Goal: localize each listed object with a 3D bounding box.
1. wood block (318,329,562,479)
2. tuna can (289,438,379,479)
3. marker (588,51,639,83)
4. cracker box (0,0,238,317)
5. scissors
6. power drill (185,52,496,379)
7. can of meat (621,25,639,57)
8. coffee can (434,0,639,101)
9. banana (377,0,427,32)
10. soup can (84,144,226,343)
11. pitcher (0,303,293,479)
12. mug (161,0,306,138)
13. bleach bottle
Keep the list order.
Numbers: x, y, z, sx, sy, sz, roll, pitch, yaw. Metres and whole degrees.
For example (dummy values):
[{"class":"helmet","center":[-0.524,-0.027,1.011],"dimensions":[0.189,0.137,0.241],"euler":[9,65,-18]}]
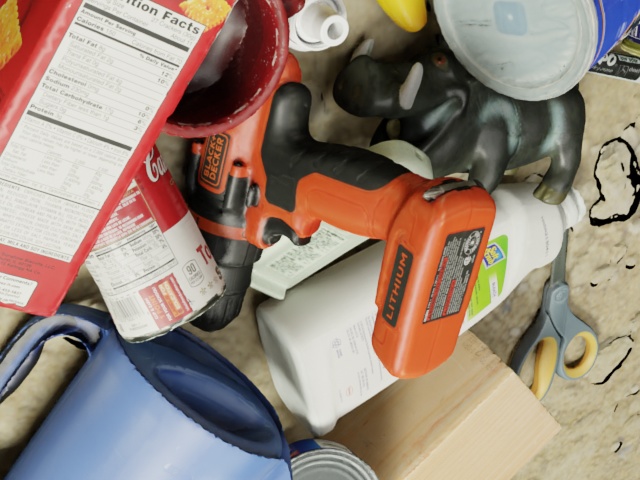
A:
[{"class":"wood block","center":[0.064,0.167,0.795],"dimensions":[0.206,0.090,0.090],"euler":[-44,129,0]},{"class":"tuna can","center":[-0.002,0.176,0.705],"dimensions":[0.086,0.034,0.086],"euler":[-1,95,-15]},{"class":"marker","center":[0.187,-0.125,0.743],"dimensions":[0.120,0.020,0.020],"euler":[4,115,-32]},{"class":"cracker box","center":[-0.117,-0.101,0.465],"dimensions":[0.072,0.164,0.214],"euler":[18,115,-37]},{"class":"scissors","center":[0.202,0.046,0.855],"dimensions":[0.096,0.016,0.202],"euler":[-2,118,-31]},{"class":"power drill","center":[-0.004,0.001,0.598],"dimensions":[0.057,0.188,0.184],"euler":[-15,126,-47]},{"class":"can of meat","center":[0.262,-0.175,0.736],"dimensions":[0.102,0.058,0.084],"euler":[-15,121,-24]},{"class":"coffee can","center":[0.148,-0.159,0.618],"dimensions":[0.140,0.103,0.103],"euler":[-40,133,-32]},{"class":"banana","center":[0.032,-0.181,0.571],"dimensions":[0.037,0.070,0.198],"euler":[-34,163,-7]},{"class":"soup can","center":[-0.103,-0.003,0.589],"dimensions":[0.068,0.069,0.102],"euler":[-29,106,-13]},{"class":"pitcher","center":[-0.149,0.165,0.655],"dimensions":[0.243,0.149,0.144],"euler":[-51,145,8]},{"class":"mug","center":[-0.064,-0.116,0.558],"dimensions":[0.117,0.082,0.093],"euler":[-27,127,-15]},{"class":"bleach bottle","center":[0.081,0.033,0.747],"dimensions":[0.250,0.068,0.102],"euler":[-27,132,-18]}]
